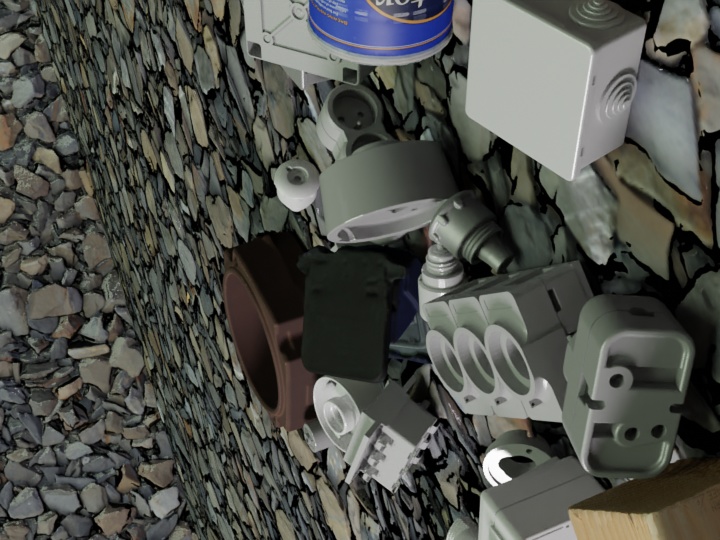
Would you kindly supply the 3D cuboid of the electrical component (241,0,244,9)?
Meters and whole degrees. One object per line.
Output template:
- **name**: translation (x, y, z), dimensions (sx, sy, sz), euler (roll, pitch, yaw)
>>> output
- **electrical component**: translation (-0.099, -0.285, 1.049), dimensions (0.079, 0.044, 0.077), euler (55, 153, 41)

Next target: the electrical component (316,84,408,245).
- **electrical component**: translation (0.003, -0.085, 0.933), dimensions (0.138, 0.052, 0.073), euler (68, 160, 13)

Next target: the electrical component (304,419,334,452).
- **electrical component**: translation (-0.031, 0.182, 1.229), dimensions (0.044, 0.065, 0.044), euler (53, 152, 44)

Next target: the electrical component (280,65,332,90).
- **electrical component**: translation (-0.048, -0.223, 0.960), dimensions (0.099, 0.048, 0.099), euler (53, 153, 43)

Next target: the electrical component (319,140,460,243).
- **electrical component**: translation (0.020, -0.066, 0.829), dimensions (0.108, 0.108, 0.060), euler (140, 117, -69)

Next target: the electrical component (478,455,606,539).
- **electrical component**: translation (0.124, 0.181, 0.765), dimensions (0.061, 0.096, 0.061), euler (-130, 30, -47)

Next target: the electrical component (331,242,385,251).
- **electrical component**: translation (0.000, 0.000, 1.030), dimensions (0.063, 0.042, 0.081), euler (67, 161, 6)

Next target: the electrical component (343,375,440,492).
- **electrical component**: translation (0.030, 0.164, 1.042), dimensions (0.063, 0.078, 0.121), euler (36, 149, 11)

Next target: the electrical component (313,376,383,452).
- **electrical component**: translation (-0.004, 0.147, 1.165), dimensions (0.099, 0.064, 0.099), euler (32, 134, 42)

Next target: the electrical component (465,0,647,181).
- **electrical component**: translation (0.109, -0.113, 0.607), dimensions (0.100, 0.048, 0.099), euler (40, 146, 35)

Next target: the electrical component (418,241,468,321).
- **electrical component**: translation (0.066, 0.008, 0.859), dimensions (0.040, 0.040, 0.078), euler (45, 147, 52)

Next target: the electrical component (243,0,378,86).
- **electrical component**: translation (-0.035, -0.214, 0.847), dimensions (0.109, 0.056, 0.108), euler (19, 134, 21)

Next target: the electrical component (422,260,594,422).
- **electrical component**: translation (0.105, 0.052, 0.744), dimensions (0.089, 0.062, 0.150), euler (67, 161, -3)

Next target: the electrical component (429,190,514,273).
- **electrical component**: translation (0.084, -0.024, 0.783), dimensions (0.062, 0.048, 0.048), euler (45, 150, 21)

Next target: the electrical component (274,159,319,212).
- **electrical component**: translation (-0.066, -0.084, 1.135), dimensions (0.062, 0.048, 0.048), euler (100, 148, -64)

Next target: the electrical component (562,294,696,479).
- **electrical component**: translation (0.152, 0.065, 0.624), dimensions (0.059, 0.054, 0.095), euler (-100, 14, -67)

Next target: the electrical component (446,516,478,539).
- **electrical component**: translation (0.104, 0.253, 0.959), dimensions (0.081, 0.043, 0.043), euler (31, 134, 62)
